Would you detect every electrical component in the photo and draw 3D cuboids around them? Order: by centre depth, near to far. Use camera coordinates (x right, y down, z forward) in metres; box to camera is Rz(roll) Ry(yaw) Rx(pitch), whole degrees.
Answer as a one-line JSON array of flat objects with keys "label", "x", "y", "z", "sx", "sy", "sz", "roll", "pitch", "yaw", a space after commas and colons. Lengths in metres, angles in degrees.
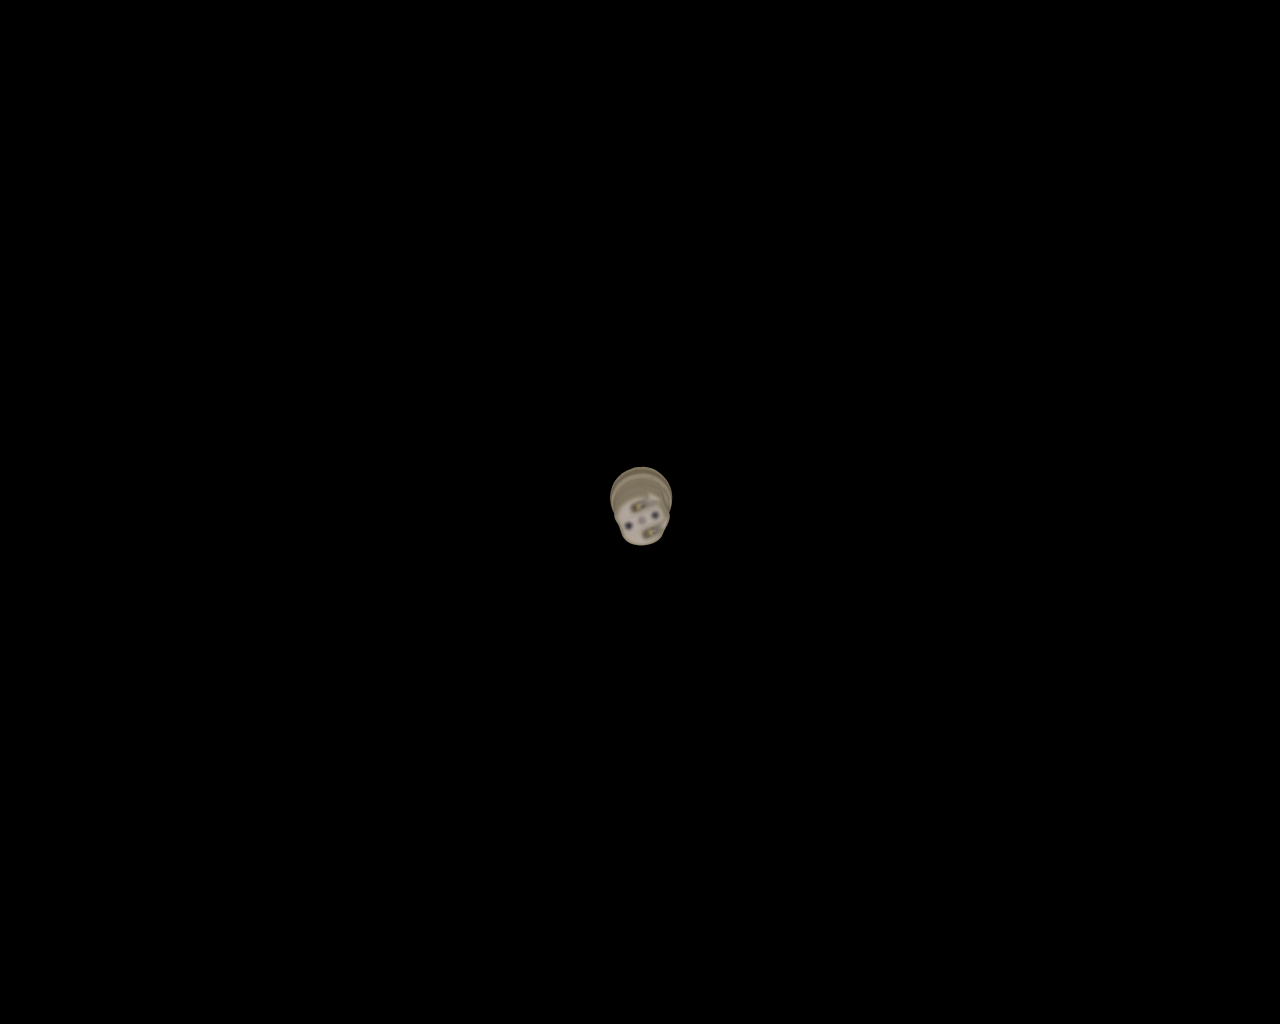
[{"label": "electrical component", "x": 0.001, "y": -0.003, "z": 0.650, "sx": 0.040, "sy": 0.040, "sz": 0.046, "roll": 0, "pitch": 21, "yaw": 0}]
